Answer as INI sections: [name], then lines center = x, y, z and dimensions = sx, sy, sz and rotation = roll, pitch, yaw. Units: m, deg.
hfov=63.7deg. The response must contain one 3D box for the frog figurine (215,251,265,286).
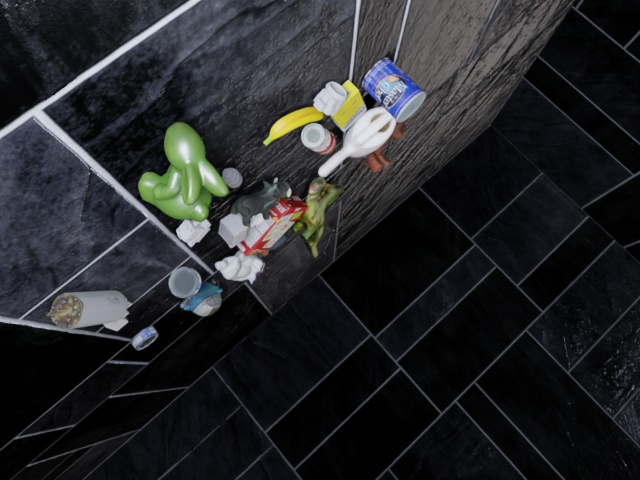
[frog figurine]
center = -0.278, 0.082, 1.713
dimensions = 0.159, 0.125, 0.135
rotation = 11, 145, -30

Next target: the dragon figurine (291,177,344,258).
[dragon figurine]
center = 0.006, -0.092, 1.836
dimensions = 0.244, 0.123, 0.403
rotation = -46, 156, -8

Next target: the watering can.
[watering can]
center = 0.112, -0.285, 1.483
dimensions = 0.350, 0.104, 0.223
rotation = -41, -177, -10
